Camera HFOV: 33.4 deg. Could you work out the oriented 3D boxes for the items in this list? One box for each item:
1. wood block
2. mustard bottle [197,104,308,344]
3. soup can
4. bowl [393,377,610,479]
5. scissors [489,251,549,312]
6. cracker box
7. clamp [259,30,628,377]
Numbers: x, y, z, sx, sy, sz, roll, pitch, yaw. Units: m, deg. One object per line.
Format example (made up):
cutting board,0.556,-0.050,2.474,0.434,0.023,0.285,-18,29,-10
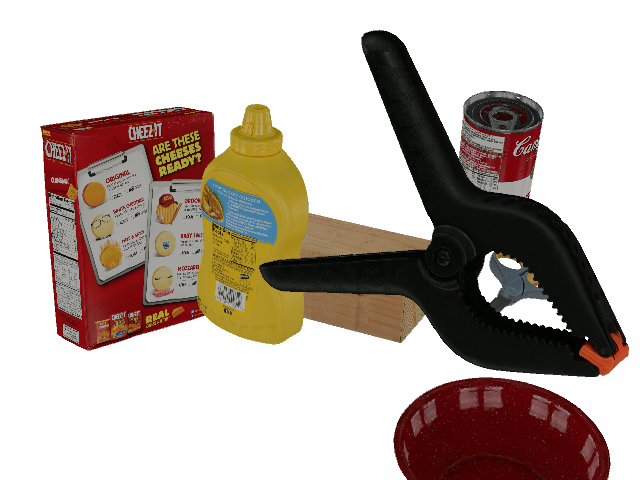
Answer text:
wood block,0.011,0.033,1.175,0.206,0.091,0.090,14,25,21
mustard bottle,-0.055,-0.017,0.862,0.096,0.192,0.058,23,32,33
soup can,0.153,-0.069,0.931,0.068,0.102,0.068,1,36,-1
bowl,0.136,0.176,0.819,0.162,0.055,0.162,0,33,0
scissors,0.182,0.045,1.093,0.201,0.016,0.096,-11,37,-43
cracker box,-0.186,-0.017,1.061,0.163,0.214,0.072,-15,21,-42
clamp,0.071,-0.005,0.564,0.210,0.165,0.036,29,25,24
